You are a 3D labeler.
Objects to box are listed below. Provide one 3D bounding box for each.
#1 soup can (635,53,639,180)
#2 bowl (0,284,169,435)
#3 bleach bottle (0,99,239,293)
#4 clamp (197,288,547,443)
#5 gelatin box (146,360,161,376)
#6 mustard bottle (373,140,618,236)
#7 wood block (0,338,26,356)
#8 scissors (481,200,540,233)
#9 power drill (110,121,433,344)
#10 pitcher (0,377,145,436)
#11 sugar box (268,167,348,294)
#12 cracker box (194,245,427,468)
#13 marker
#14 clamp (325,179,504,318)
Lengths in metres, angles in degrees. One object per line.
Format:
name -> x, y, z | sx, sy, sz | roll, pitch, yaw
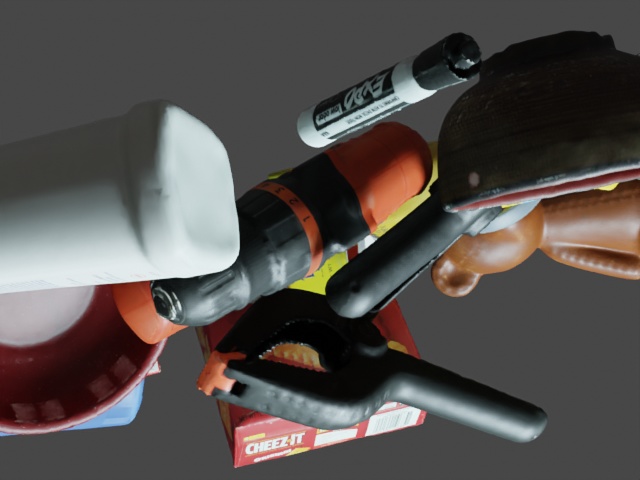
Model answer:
soup can -> 0.198, -0.064, 0.556 | 0.069, 0.068, 0.102 | -14, 175, 43
bowl -> -0.177, 0.042, 0.683 | 0.161, 0.162, 0.055 | -10, -152, -27
bleach bottle -> -0.167, -0.001, 0.458 | 0.251, 0.068, 0.102 | -9, 174, 10
clamp -> 0.019, 0.057, 0.631 | 0.209, 0.165, 0.036 | 1, 133, -33
gelatin box -> -0.174, 0.096, 0.786 | 0.073, 0.030, 0.089 | -12, 177, 31
mustard bottle -> 0.123, -0.048, 0.660 | 0.192, 0.058, 0.096 | -12, -178, 23
wood block -> -0.251, 0.046, 0.743 | 0.205, 0.090, 0.091 | -9, 177, -42
scissors -> 0.171, -0.053, 0.711 | 0.202, 0.016, 0.096 | -11, -138, 27
power drill -> -0.047, 0.008, 0.596 | 0.184, 0.057, 0.188 | -30, -175, -36
pitcher -> -0.275, 0.095, 0.882 | 0.242, 0.149, 0.145 | 2, 164, -20
sugar box -> -0.005, 0.001, 0.781 | 0.048, 0.093, 0.176 | -10, 176, -1
cracker box -> -0.020, 0.067, 0.897 | 0.164, 0.214, 0.072 | -10, 142, -14
marker -> 0.027, -0.061, 0.446 | 0.020, 0.020, 0.121 | -9, 176, -30
clamp -> 0.072, -0.016, 0.568 | 0.171, 0.039, 0.120 | -39, 178, -3
